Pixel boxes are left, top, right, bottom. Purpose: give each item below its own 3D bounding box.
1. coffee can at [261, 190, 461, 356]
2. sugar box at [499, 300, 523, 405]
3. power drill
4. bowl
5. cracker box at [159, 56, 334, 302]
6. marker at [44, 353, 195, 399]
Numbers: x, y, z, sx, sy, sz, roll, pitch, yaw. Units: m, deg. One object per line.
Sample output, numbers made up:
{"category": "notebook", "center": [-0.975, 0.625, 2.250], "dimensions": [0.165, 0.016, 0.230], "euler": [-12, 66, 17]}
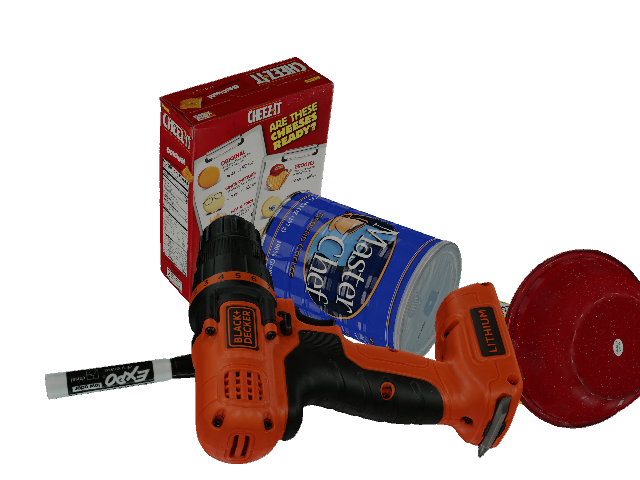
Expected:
{"category": "coffee can", "center": [0.031, 0.028, 0.877], "dimensions": [0.140, 0.103, 0.102], "euler": [21, 10, 26]}
{"category": "sugar box", "center": [0.207, 0.120, 1.129], "dimensions": [0.048, 0.093, 0.177], "euler": [-11, 18, -42]}
{"category": "power drill", "center": [0.015, 0.056, 0.636], "dimensions": [0.187, 0.057, 0.184], "euler": [4, 41, -10]}
{"category": "bowl", "center": [0.242, 0.089, 0.931], "dimensions": [0.161, 0.162, 0.055], "euler": [0, 3, -21]}
{"category": "cracker box", "center": [-0.079, -0.061, 1.071], "dimensions": [0.163, 0.214, 0.072], "euler": [-23, 46, -32]}
{"category": "marker", "center": [-0.145, 0.101, 0.804], "dimensions": [0.121, 0.020, 0.020], "euler": [-7, 1, -11]}
